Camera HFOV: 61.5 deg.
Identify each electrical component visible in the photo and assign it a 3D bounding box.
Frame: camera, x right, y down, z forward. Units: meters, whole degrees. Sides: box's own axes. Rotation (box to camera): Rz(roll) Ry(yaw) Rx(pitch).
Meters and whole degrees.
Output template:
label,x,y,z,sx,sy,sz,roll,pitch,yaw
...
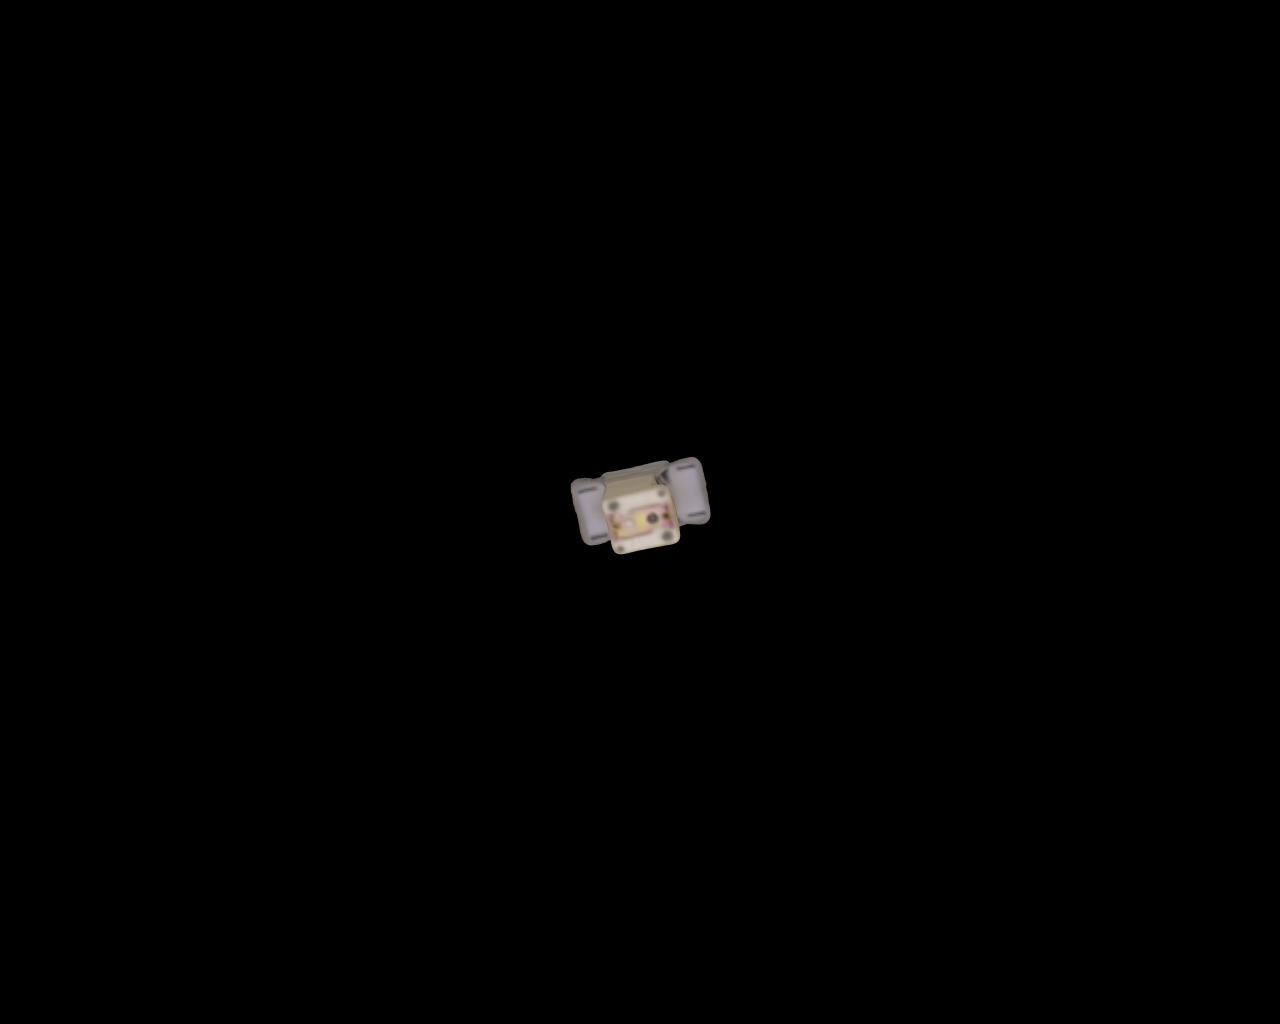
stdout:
label,x,y,z,sx,sy,sz,roll,pitch,yaw
electrical component,0.001,-0.003,0.650,0.081,0.042,0.064,-13,16,4
